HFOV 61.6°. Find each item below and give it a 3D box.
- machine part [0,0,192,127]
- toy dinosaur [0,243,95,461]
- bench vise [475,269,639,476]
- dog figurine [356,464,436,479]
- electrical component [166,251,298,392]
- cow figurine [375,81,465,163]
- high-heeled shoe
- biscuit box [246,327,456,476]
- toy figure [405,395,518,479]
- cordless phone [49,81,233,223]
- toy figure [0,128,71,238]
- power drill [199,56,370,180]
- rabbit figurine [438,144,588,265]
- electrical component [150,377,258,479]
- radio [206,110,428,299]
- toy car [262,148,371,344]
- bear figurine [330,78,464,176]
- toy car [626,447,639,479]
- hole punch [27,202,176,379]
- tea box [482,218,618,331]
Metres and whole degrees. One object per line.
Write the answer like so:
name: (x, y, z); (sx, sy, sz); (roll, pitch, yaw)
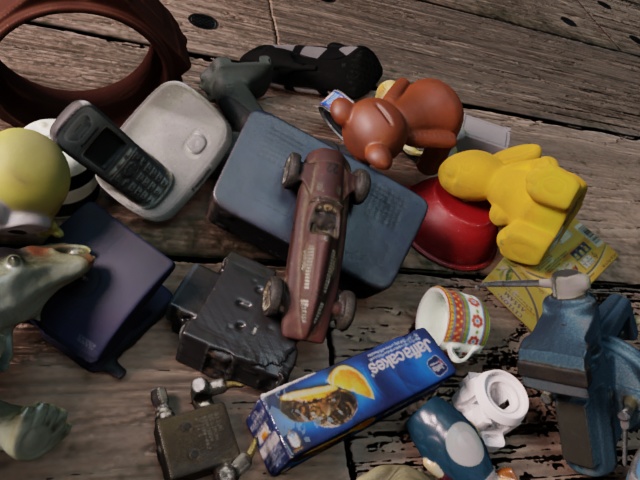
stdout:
machine part: (-0.258, -0.194, 0.572); (0.201, 0.200, 0.087); (-27, 64, 13)
toy dinosaur: (-0.282, 0.153, 0.332); (0.192, 0.131, 0.405); (7, 64, 29)
bench vise: (0.295, 0.116, 0.580); (0.240, 0.129, 0.223); (-25, 96, -41)
dog figurine: (0.070, 0.209, 0.388); (0.121, 0.190, 0.172); (31, 45, 5)
electrical component: (-0.079, 0.079, 0.530); (0.134, 0.058, 0.115); (24, 44, -2)
cow figurine: (0.136, -0.179, 0.841); (0.167, 0.068, 0.098); (43, 55, 17)
high-heeled shoe: (-0.009, -0.280, 0.885); (0.145, 0.086, 0.248); (15, 18, 33)
biscuit box: (0.035, 0.148, 0.514); (0.203, 0.062, 0.059); (-16, 60, -32)
toy figure: (0.145, 0.221, 0.504); (0.064, 0.057, 0.154); (-41, 71, -1)
cordless phone: (-0.181, -0.111, 0.547); (0.089, 0.184, 0.146); (36, 83, 19)
toy figure: (-0.284, -0.047, 0.470); (0.082, 0.180, 0.089); (-1, 93, -43)
power drill: (-0.065, -0.156, 0.734); (0.232, 0.086, 0.207); (-10, 63, -26)
rabbit figurine: (0.241, -0.072, 0.684); (0.173, 0.121, 0.162); (25, 39, 26)
electrical component: (-0.098, 0.164, 0.456); (0.078, 0.045, 0.102); (-1, 51, -26)
radio: (-0.005, -0.035, 0.611); (0.229, 0.073, 0.131); (27, 69, -6)
toy car: (-0.001, -0.002, 0.530); (0.089, 0.053, 0.202); (15, 65, -15)
bear figurine: (0.095, -0.133, 0.692); (0.196, 0.132, 0.120); (-32, 74, -32)
toy car: (0.361, 0.276, 0.510); (0.109, 0.102, 0.162); (-24, 53, -38)
hole punch: (-0.205, 0.042, 0.491); (0.142, 0.092, 0.116); (36, 50, 5)
tea box: (0.310, 0.039, 0.719); (0.169, 0.068, 0.098); (-26, 63, -35)
